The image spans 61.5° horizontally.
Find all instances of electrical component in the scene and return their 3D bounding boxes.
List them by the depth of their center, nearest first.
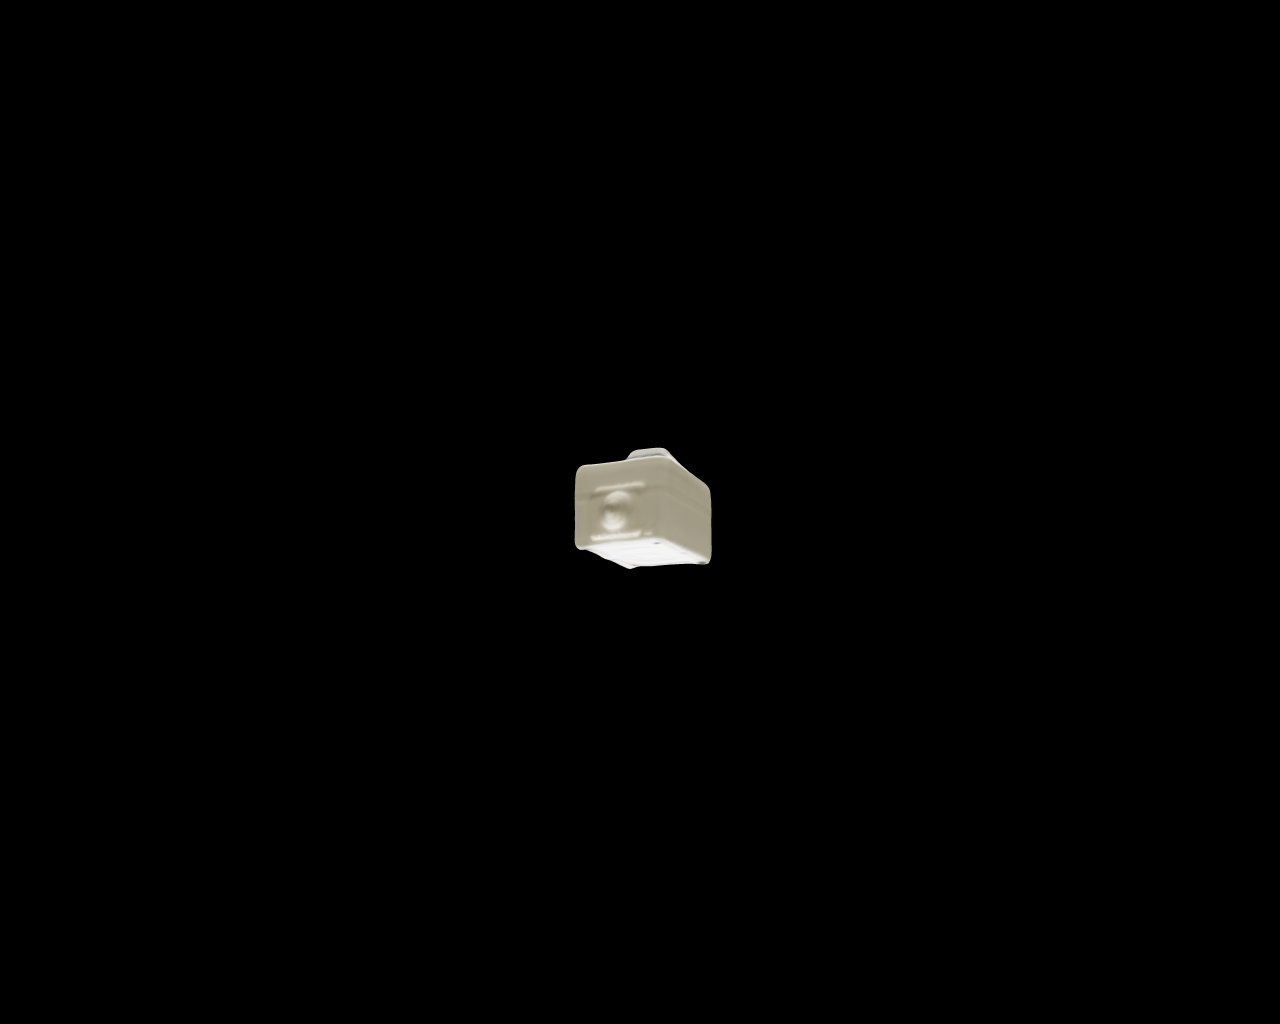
[{"bbox_3d":[0.001,-0.003,0.650,0.062,0.061,0.096,-6,-15,23],"label":"electrical component"}]
